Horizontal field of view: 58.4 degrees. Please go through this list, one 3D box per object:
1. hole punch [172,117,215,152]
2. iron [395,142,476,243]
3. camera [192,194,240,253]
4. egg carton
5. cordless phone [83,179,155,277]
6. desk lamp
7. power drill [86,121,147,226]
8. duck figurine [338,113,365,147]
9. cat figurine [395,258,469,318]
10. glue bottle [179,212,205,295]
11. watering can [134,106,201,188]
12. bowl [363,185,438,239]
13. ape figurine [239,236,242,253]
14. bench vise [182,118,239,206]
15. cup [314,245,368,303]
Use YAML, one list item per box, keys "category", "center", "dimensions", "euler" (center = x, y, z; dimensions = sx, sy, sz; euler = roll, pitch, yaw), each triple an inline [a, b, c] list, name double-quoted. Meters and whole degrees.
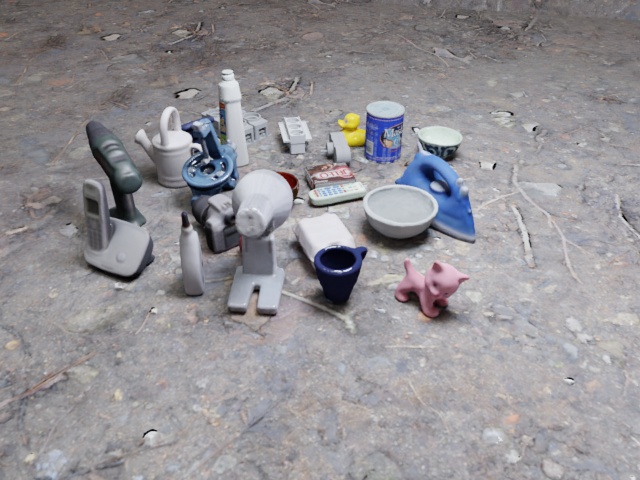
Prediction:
- category: "hole punch"
  center: [-0.359, -0.310, 1.619]
  dimensions: [0.109, 0.091, 0.100]
  euler: [-28, 44, -33]
- category: "iron"
  center: [0.282, -0.117, 1.315]
  dimensions: [0.119, 0.141, 0.257]
  euler: [-17, 39, -22]
- category: "camera"
  center: [-0.211, -0.061, 1.268]
  dimensions: [0.143, 0.101, 0.136]
  euler: [-28, 44, -33]
- category: "egg carton"
  center: [0.011, 0.004, 1.206]
  dimensions: [0.107, 0.069, 0.150]
  euler: [-13, 38, -18]
- category: "cordless phone"
  center: [-0.412, -0.025, 1.145]
  dimensions: [0.147, 0.185, 0.094]
  euler: [15, 38, 19]
- category: "desk lamp"
  center: [-0.116, -0.004, 1.093]
  dimensions: [0.118, 0.214, 0.203]
  euler: [2, 36, 2]
- category: "power drill"
  center: [-0.454, -0.135, 1.275]
  dimensions: [0.076, 0.208, 0.228]
  euler: [-23, 42, -29]
- category: "duck figurine"
  center: [0.096, -0.320, 1.641]
  dimensions: [0.104, 0.086, 0.077]
  euler: [3, 36, 4]
- category: "cat figurine"
  center: [0.207, 0.075, 1.069]
  dimensions: [0.127, 0.118, 0.067]
  euler: [26, 43, 31]
- category: "glue bottle"
  center: [-0.247, 0.019, 1.095]
  dimensions: [0.037, 0.173, 0.078]
  euler: [-4, 36, -5]
- category: "watering can"
  center: [-0.375, -0.237, 1.429]
  dimensions: [0.173, 0.194, 0.100]
  euler: [-5, 36, -8]
- category: "bowl"
  center: [0.177, -0.052, 1.282]
  dimensions: [0.167, 0.075, 0.167]
  euler: [0, 36, 0]
- category: "ape figurine"
  center: [-0.134, -0.009, 1.204]
  dimensions: [0.076, 0.092, 0.078]
  euler: [10, 37, 13]
- category: "bench vise"
  center: [-0.264, -0.203, 1.361]
  dimensions: [0.121, 0.220, 0.207]
  euler: [-1, 36, -1]
- category: "cup"
  center: [0.043, 0.066, 1.100]
  dimensions: [0.118, 0.095, 0.091]
  euler: [-26, 43, -31]
